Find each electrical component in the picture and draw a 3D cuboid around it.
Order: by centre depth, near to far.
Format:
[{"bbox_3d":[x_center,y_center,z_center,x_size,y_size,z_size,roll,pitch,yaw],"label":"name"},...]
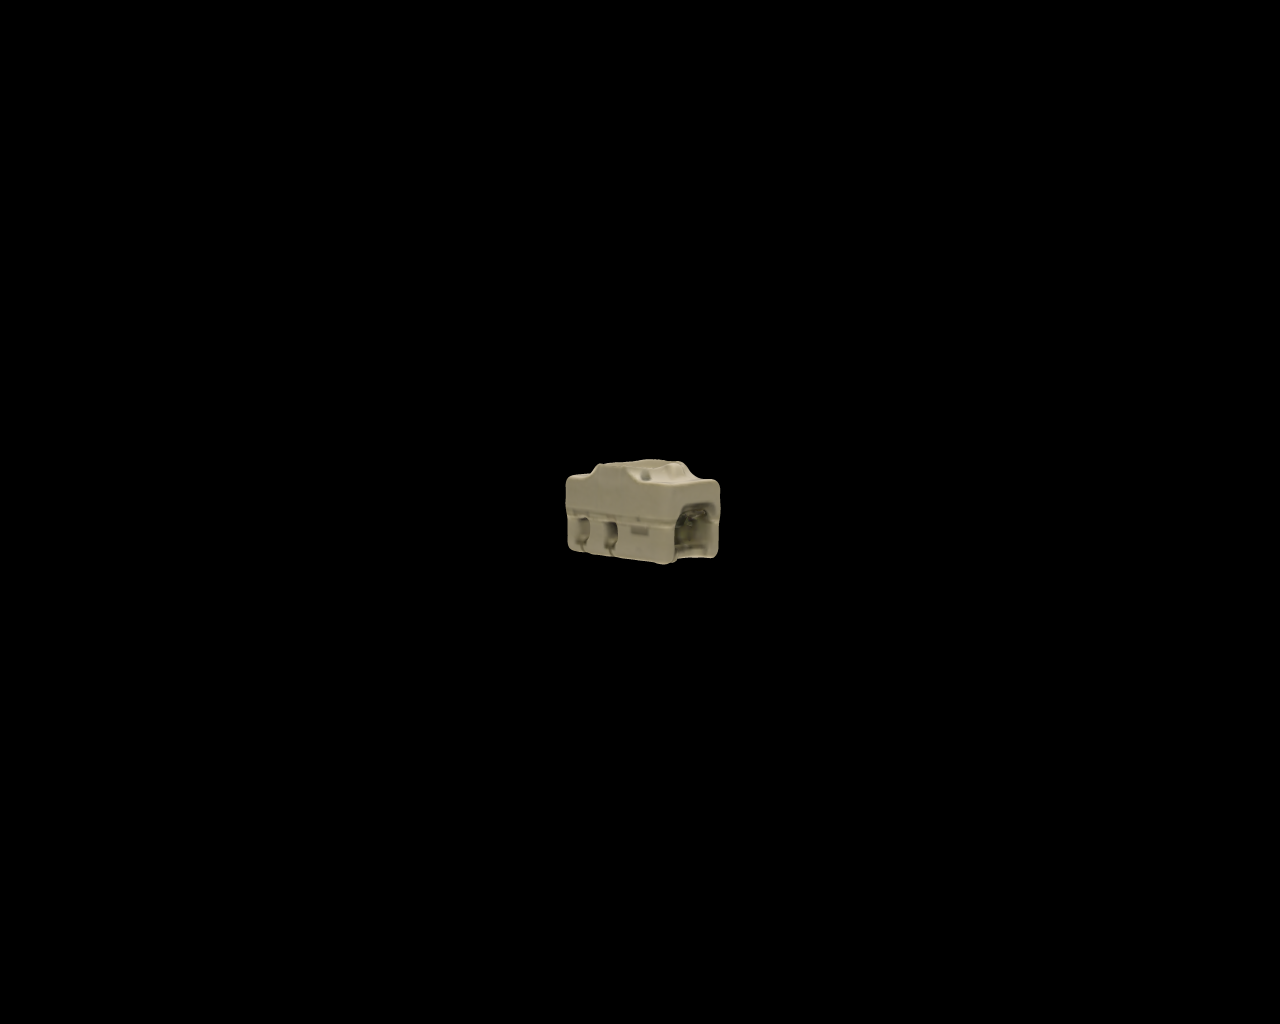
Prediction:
[{"bbox_3d":[0.001,-0.003,0.650,0.050,0.055,0.089,-6,9,-43],"label":"electrical component"}]
